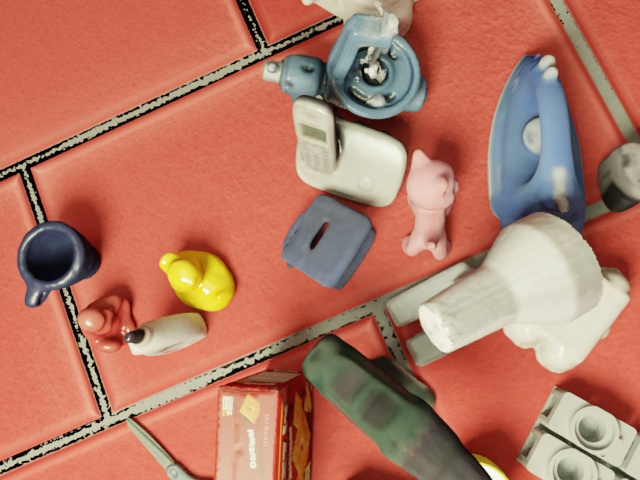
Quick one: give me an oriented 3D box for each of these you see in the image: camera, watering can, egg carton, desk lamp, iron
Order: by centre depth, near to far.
[{"bbox_3d":[0.185,0.068,0.648,0.203,0.213,0.118,-28,79,2],"label":"desk lamp"},{"bbox_3d":[0.430,-0.051,0.694,0.143,0.101,0.137,-3,82,7],"label":"camera"},{"bbox_3d":[0.273,-0.134,0.703,0.118,0.141,0.258,-2,82,7],"label":"iron"},{"bbox_3d":[0.304,0.084,0.705,0.107,0.069,0.150,38,88,10],"label":"egg carton"},{"bbox_3d":[0.064,-0.331,0.729,0.173,0.194,0.101,-35,79,1],"label":"watering can"}]

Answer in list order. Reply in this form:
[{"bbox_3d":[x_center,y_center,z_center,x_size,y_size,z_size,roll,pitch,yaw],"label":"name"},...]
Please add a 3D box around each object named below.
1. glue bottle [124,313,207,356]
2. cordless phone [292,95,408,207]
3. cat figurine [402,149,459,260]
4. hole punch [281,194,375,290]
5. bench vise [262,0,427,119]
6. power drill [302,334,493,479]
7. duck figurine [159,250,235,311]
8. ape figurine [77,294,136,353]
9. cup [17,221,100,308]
[{"bbox_3d":[-0.200,0.119,0.707,0.078,0.173,0.037,-27,79,3],"label":"glue bottle"},{"bbox_3d":[0.035,-0.113,0.706,0.147,0.185,0.094,17,84,9],"label":"cordless phone"},{"bbox_3d":[0.139,-0.044,0.718,0.067,0.118,0.128,3,82,7],"label":"cat figurine"},{"bbox_3d":[0.007,0.003,0.741,0.101,0.091,0.109,31,87,10],"label":"hole punch"},{"bbox_3d":[0.030,-0.204,0.702,0.207,0.220,0.121,-14,80,5],"label":"bench vise"},{"bbox_3d":[0.087,0.192,0.645,0.229,0.208,0.076,36,88,10],"label":"power drill"},{"bbox_3d":[-0.166,0.051,0.757,0.104,0.086,0.077,35,87,10],"label":"duck figurine"},{"bbox_3d":[-0.288,0.109,0.760,0.076,0.092,0.078,24,85,10],"label":"ape figurine"},{"bbox_3d":[-0.347,0.038,0.776,0.091,0.095,0.118,21,85,9],"label":"cup"}]
